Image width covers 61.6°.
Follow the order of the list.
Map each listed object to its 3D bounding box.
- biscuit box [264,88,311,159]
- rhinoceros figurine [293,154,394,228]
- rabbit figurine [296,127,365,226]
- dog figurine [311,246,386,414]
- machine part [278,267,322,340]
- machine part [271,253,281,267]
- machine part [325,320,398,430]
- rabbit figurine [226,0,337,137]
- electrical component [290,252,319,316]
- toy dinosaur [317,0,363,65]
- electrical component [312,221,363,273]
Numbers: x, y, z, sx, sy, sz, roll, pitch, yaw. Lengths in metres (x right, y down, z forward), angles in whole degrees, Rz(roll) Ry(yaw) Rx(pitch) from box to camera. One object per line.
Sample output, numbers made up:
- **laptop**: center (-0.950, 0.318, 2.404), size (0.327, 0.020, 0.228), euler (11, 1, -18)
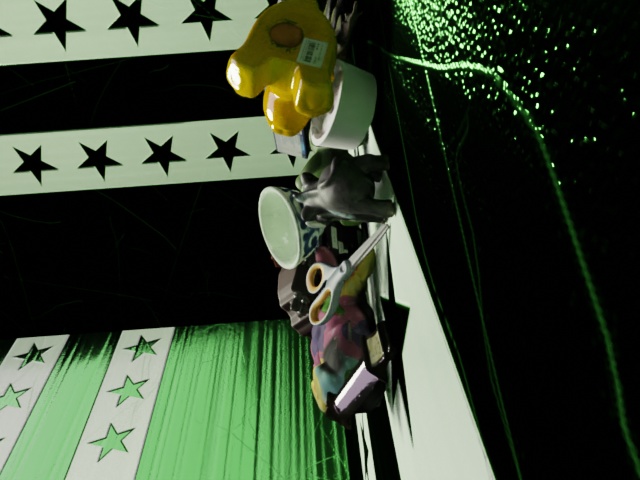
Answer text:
- **biscuit box**: center (-0.043, -0.207, 0.845), size (0.202, 0.059, 0.063), euler (86, -160, -68)
- **rhinoceros figurine**: center (0.025, -0.051, 0.645), size (0.190, 0.112, 0.073), euler (155, 109, -81)
- **rabbit figurine**: center (0.011, -0.125, 0.846), size (0.159, 0.121, 0.170), euler (96, 171, -64)
- **dog figurine**: center (0.039, 0.118, 0.791), size (0.192, 0.109, 0.219), euler (-94, 2, -74)
- **machine part**: center (0.000, 0.104, 0.949), size (0.179, 0.056, 0.179), euler (38, -148, -29)
- **machine part**: center (-0.027, -0.009, 1.396), size (0.087, 0.201, 0.201), euler (83, -178, -58)
- **machine part**: center (0.054, 0.172, 0.682), size (0.138, 0.039, 0.084), euler (-60, 18, 16)
- **rabbit figurine**: center (-0.042, -0.204, 0.664), size (0.173, 0.122, 0.162), euler (96, 178, -66)
- **electrical component**: center (-0.021, 0.065, 0.808), size (0.063, 0.021, 0.094), euler (48, -126, -67)
- **toy dinosaur**: center (0.007, -0.335, 0.863), size (0.472, 0.105, 0.198), euler (-111, 19, -59)
- **electrical component**: center (0.025, 0.012, 0.932), size (0.134, 0.058, 0.115), euler (24, -124, -55)
